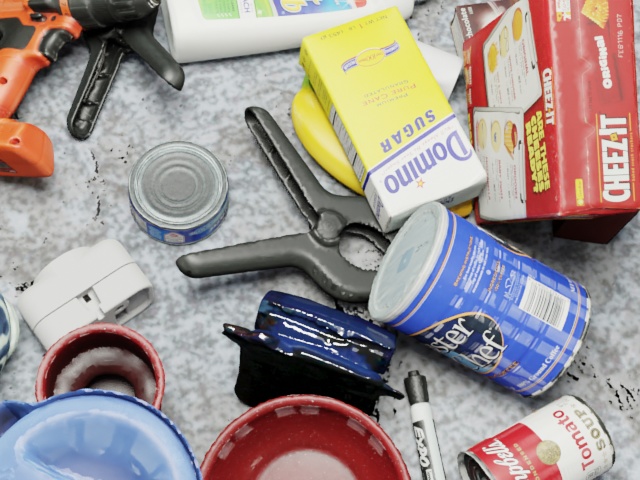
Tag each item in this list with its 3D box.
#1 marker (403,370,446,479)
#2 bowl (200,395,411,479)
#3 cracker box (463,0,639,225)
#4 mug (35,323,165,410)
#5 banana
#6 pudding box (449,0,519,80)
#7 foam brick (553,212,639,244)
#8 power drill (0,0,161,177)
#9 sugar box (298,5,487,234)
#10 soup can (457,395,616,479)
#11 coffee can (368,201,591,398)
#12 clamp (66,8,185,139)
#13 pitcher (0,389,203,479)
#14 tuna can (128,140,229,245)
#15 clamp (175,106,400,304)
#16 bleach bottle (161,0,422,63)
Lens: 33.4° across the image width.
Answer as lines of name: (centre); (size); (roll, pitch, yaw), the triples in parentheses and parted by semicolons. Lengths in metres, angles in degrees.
marker: (0.086, 0.162, 0.847); (0.020, 0.020, 0.121); (-6, 68, -8)
bowl: (-0.011, 0.199, 0.796); (0.162, 0.055, 0.162); (-1, 75, 2)
cracker box: (0.176, -0.096, 0.833); (0.072, 0.214, 0.164); (-4, 90, -8)
mug: (-0.153, 0.126, 0.806); (0.117, 0.081, 0.093); (37, 69, 10)
banana: (0.041, -0.073, 0.929); (0.198, 0.037, 0.069); (42, 71, 11)
pudding box: (0.176, -0.165, 0.978); (0.090, 0.039, 0.113); (-10, 69, -9)
foam brick: (0.234, -0.036, 0.910); (0.051, 0.078, 0.053); (7, 69, -4)
power drill: (-0.230, -0.144, 0.890); (0.185, 0.057, 0.187); (3, 64, 31)
sugar box: (0.059, -0.103, 0.894); (0.093, 0.048, 0.176); (-23, 71, -12)
soup can: (0.167, 0.171, 0.825); (0.102, 0.068, 0.068); (-25, 72, -16)
coffee can: (0.123, 0.047, 0.832); (0.140, 0.103, 0.102); (28, 67, -13)
clamp: (-0.165, -0.177, 0.930); (0.120, 0.039, 0.171); (-10, 66, 23)
pitcher: (-0.133, 0.197, 0.691); (0.145, 0.243, 0.149); (-1, 68, -6)
tuna can: (-0.119, -0.041, 0.903); (0.086, 0.034, 0.086); (2, 68, -5)
clamp: (-0.006, 0.001, 0.878); (0.210, 0.036, 0.164); (31, 64, -4)
bleach bottle: (-0.017, -0.227, 0.973); (0.250, 0.068, 0.102); (-10, 74, -11)
